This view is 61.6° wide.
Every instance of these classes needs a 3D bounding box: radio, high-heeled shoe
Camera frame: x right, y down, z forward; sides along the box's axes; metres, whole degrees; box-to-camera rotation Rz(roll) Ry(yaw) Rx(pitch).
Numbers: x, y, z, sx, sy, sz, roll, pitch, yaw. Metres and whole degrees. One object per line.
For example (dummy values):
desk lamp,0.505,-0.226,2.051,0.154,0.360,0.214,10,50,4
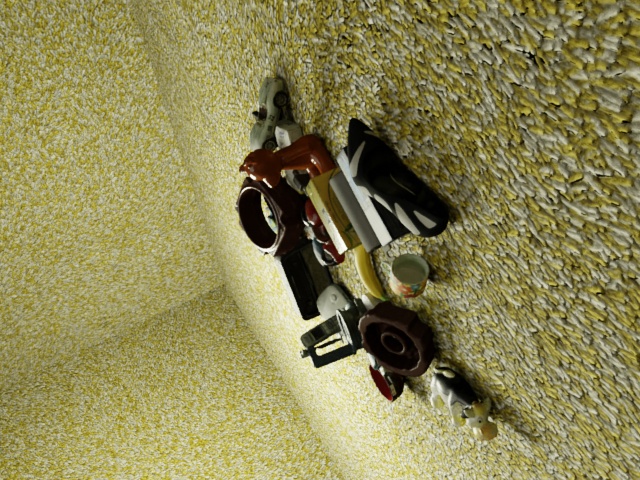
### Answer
radio,-0.040,0.116,1.604,0.073,0.131,0.229,20,132,68
high-heeled shoe,0.128,-0.113,0.914,0.248,0.086,0.145,61,160,-2

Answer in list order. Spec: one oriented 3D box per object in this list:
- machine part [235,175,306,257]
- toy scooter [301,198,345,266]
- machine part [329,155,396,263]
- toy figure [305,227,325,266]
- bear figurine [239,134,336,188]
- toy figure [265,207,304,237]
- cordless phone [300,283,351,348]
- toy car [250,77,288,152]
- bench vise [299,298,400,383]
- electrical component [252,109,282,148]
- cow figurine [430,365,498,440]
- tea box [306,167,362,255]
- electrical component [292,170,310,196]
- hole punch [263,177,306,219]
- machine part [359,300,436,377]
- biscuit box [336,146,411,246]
machine part,-0.139,-0.071,1.463,0.201,0.087,0.201,50,141,20
toy scooter,0.032,-0.039,1.263,0.135,0.075,0.184,-41,65,44
machine part,0.090,-0.064,1.087,0.243,0.079,0.079,62,162,7
toy figure,-0.005,-0.004,1.466,0.057,0.064,0.154,7,-125,-65
bear figurine,-0.077,-0.164,1.230,0.132,0.196,0.120,64,159,-2
toy figure,-0.106,-0.034,1.678,0.180,0.082,0.089,66,165,6
cordless phone,0.011,0.221,1.513,0.147,0.184,0.088,52,163,34
toy car,-0.131,-0.298,1.327,0.074,0.056,0.201,41,121,52
bench vise,0.072,0.259,1.315,0.128,0.241,0.224,84,165,-61
electrical component,-0.130,-0.288,1.415,0.048,0.075,0.119,44,149,50
cow figurine,0.285,0.315,1.061,0.167,0.068,0.098,31,137,58
tea box,0.051,-0.066,1.157,0.169,0.098,0.068,60,163,8
electrical component,-0.030,-0.144,1.327,0.094,0.063,0.021,55,144,34
hole punch,-0.083,-0.119,1.518,0.116,0.092,0.142,-40,73,50
machine part,0.170,0.217,1.177,0.180,0.056,0.179,24,135,27
biscuit box,0.106,-0.092,1.025,0.202,0.063,0.059,63,162,8
